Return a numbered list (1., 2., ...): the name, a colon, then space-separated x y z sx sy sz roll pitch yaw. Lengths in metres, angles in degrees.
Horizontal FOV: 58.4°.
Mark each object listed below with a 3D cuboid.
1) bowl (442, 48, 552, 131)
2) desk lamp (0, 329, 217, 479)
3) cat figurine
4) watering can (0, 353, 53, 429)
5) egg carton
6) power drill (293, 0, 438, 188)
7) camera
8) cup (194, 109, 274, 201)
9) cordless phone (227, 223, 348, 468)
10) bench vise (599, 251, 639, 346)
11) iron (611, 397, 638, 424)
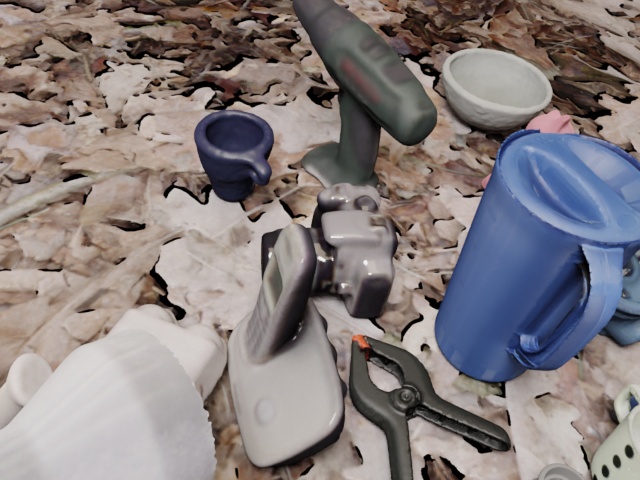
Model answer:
1. bowl: 0.259 -0.218 0.874 0.167 0.075 0.167 5 48 -5
2. desk lamp: -0.170 0.174 0.353 0.204 0.213 0.117 -32 60 -32
3. cat figurine: 0.287 -0.118 0.760 0.128 0.118 0.067 -31 60 -31
4. watering can: -0.285 0.106 0.409 0.173 0.194 0.100 -16 52 -22
5. egg carton: -0.152 0.128 0.496 0.107 0.069 0.150 20 48 9
6. power drill: 0.035 -0.161 0.694 0.076 0.208 0.229 -29 59 -30
7. camera: 0.006 0.002 0.615 0.137 0.101 0.143 -1 48 -10
8. cup: -0.094 -0.085 0.680 0.092 0.095 0.117 -26 57 -29
9. cordless phone: -0.025 0.089 0.474 0.094 0.185 0.147 -9 50 -17
10. bench vise: 0.277 -0.004 0.586 0.207 0.220 0.121 21 48 10
11. iron: 0.426 0.144 0.531 0.258 0.141 0.118 5 48 -5
